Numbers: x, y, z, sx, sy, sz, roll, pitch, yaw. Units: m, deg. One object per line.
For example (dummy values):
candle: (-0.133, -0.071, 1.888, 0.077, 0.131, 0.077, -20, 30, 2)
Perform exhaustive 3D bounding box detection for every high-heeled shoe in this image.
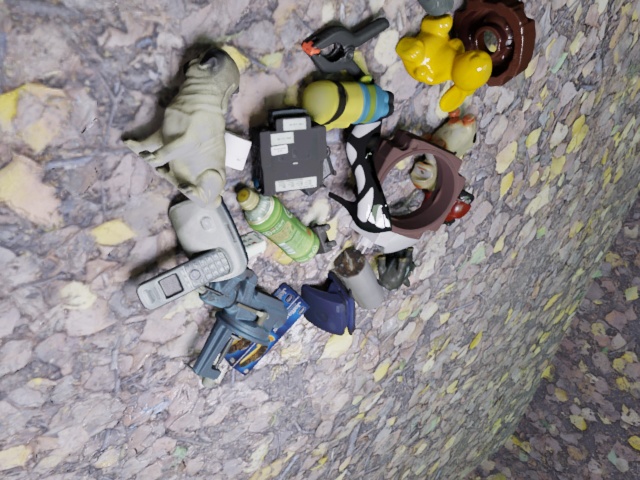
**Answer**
high-heeled shoe: (0.114, -0.140, 1.023, 0.248, 0.145, 0.086, -65, 169, 8)

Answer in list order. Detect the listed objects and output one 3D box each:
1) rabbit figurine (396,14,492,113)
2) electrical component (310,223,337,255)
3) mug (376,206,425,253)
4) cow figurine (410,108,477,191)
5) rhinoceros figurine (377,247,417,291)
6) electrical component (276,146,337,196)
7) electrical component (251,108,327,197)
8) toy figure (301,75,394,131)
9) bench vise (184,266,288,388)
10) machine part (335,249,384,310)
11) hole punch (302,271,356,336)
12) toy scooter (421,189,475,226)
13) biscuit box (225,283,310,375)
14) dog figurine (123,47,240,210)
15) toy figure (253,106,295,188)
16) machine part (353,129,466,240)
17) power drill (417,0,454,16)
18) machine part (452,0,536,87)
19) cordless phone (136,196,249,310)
rabbit figurine: (0.246, -0.322, 1.016, 0.122, 0.173, 0.162, -42, 137, -20)
electrical component: (-0.002, -0.003, 1.097, 0.021, 0.094, 0.063, -24, 96, -33)
mug: (0.180, -0.021, 1.259, 0.107, 0.081, 0.109, -29, 140, -14)
cow figurine: (0.279, -0.192, 1.227, 0.195, 0.086, 0.127, -45, 135, -10)
rhinoceros figurine: (0.194, 0.070, 1.314, 0.190, 0.073, 0.112, -25, 114, -67)
electrical component: (-0.031, -0.122, 0.989, 0.119, 0.048, 0.074, -38, 139, -21)
electrical component: (-0.049, -0.144, 0.868, 0.115, 0.058, 0.134, -8, 112, -22)
toy figure: (0.050, -0.241, 0.934, 0.180, 0.082, 0.089, -7, 163, -26)
bench vise: (-0.174, 0.164, 1.008, 0.223, 0.129, 0.240, 30, 89, -53)
machine part: (0.095, 0.094, 1.263, 0.079, 0.079, 0.243, -45, 141, -9)
hole punch: (0.020, 0.150, 1.205, 0.092, 0.116, 0.142, -20, 132, -24)
toy scooter: (0.306, -0.077, 1.348, 0.183, 0.075, 0.135, 11, 110, -46)
biscuit box: (-0.116, 0.185, 1.130, 0.202, 0.059, 0.062, -47, 142, -8)
dog figurine: (-0.157, -0.156, 0.774, 0.190, 0.121, 0.172, -49, 142, -7)
toy figure: (-0.065, -0.154, 0.925, 0.154, 0.058, 0.064, -64, 177, 12)
machine part: (0.189, -0.113, 1.130, 0.201, 0.087, 0.201, 19, 109, -23)
power drill: (0.225, -0.521, 0.915, 0.207, 0.086, 0.231, -47, 144, -13)
machine part: (0.340, -0.394, 1.063, 0.056, 0.180, 0.179, -32, 138, -28)
cordless phone: (-0.220, 0.018, 0.857, 0.184, 0.089, 0.146, -28, 111, -19)
